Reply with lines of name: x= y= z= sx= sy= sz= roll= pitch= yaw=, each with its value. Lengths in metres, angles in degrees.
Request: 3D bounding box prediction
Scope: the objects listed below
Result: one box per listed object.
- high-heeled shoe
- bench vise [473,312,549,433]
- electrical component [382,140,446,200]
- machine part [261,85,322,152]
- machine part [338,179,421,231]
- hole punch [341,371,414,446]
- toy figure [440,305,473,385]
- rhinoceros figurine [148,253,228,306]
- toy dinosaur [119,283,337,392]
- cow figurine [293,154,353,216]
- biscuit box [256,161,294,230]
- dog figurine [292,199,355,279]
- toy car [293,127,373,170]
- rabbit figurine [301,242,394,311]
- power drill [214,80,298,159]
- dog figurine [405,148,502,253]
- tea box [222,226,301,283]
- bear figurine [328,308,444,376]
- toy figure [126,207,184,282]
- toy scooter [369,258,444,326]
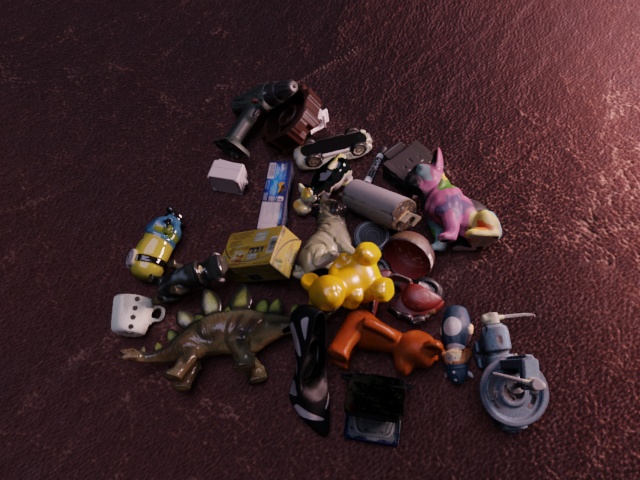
high-heeled shoe: x=-0.001 y=0.241 z=0.996 sx=0.086 sy=0.145 sz=0.248 roll=-19 pitch=84 yaw=-39
bench vise: x=0.342 y=0.230 z=0.953 sx=0.129 sy=0.240 sz=0.223 roll=4 pitch=76 yaw=4
electrical component: x=0.217 y=-0.174 z=1.295 sx=0.115 sy=0.058 sz=0.134 roll=-37 pitch=63 yaw=-17
machine part: x=-0.073 y=-0.307 z=1.362 sx=0.179 sy=0.056 sz=0.179 roll=-27 pitch=46 yaw=31
machine part: x=0.130 y=-0.080 z=1.205 sx=0.079 sy=0.079 sz=0.243 roll=-43 pitch=41 yaw=-18
hole punch: x=0.103 y=0.318 z=1.015 sx=0.142 sy=0.092 sz=0.116 roll=4 pitch=30 yaw=11
toy figure: x=0.269 y=0.208 z=1.067 sx=0.058 sy=0.064 sz=0.154 roll=23 pitch=56 yaw=-22
rhinoceros figurine: x=-0.280 y=0.086 z=1.148 sx=0.190 sy=0.112 sz=0.073 roll=-26 pitch=66 yaw=28
toy dinosaur: x=-0.165 y=0.190 z=1.100 sx=0.472 sy=0.105 sz=0.199 roll=-5 pitch=55 yaw=-9
cow figurine: x=0.005 y=-0.129 z=1.269 sx=0.068 sy=0.098 sz=0.167 roll=41 pitch=71 yaw=18
biscuit box: x=-0.104 y=-0.093 z=1.280 sx=0.059 sy=0.062 sz=0.203 roll=3 pitch=60 yaw=8
dog figurine: x=-0.002 y=-0.001 z=1.184 sx=0.172 sy=0.121 sz=0.191 roll=-4 pitch=49 yaw=-30
toy car: x=0.033 y=-0.228 z=1.349 sx=0.202 sy=0.056 sz=0.073 roll=-15 pitch=53 yaw=-4
rabbit figurine: x=0.034 y=0.085 z=1.042 sx=0.162 sy=0.173 sz=0.121 roll=-14 pitch=96 yaw=37
power drill: x=-0.172 y=-0.310 z=1.359 sx=0.232 sy=0.086 sz=0.207 roll=9 pitch=72 yaw=49
dog figurine: x=0.289 y=-0.090 z=1.180 sx=0.192 sy=0.108 sz=0.219 roll=-5 pitch=74 yaw=-3
tea box: x=-0.133 y=0.033 z=1.163 sx=0.170 sy=0.068 sz=0.098 roll=-7 pitch=53 yaw=41
bear figurine: x=0.130 y=0.217 z=1.046 sx=0.196 sy=0.120 sz=0.132 roll=26 pitch=69 yaw=14
toy figure: x=-0.374 y=0.012 z=1.239 sx=0.089 sy=0.082 sz=0.180 roll=19 pitch=61 yaw=19
toy scooter: x=0.158 y=0.124 z=1.118 sx=0.184 sy=0.075 sz=0.135 roll=24 pitch=67 yaw=21
